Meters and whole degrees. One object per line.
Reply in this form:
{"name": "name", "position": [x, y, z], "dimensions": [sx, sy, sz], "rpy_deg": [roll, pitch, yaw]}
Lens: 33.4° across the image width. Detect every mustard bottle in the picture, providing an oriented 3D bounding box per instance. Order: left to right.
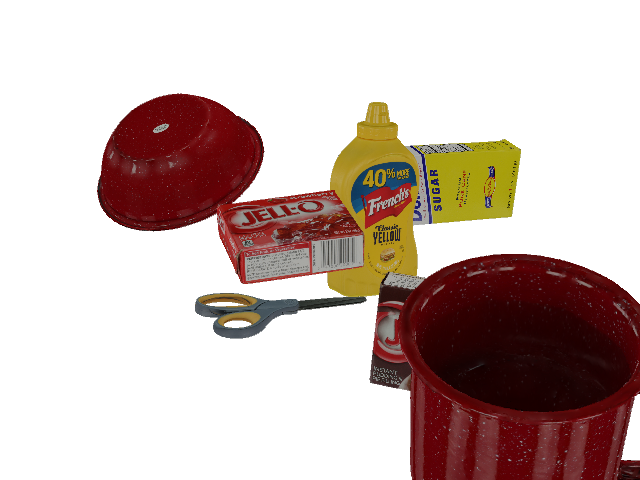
{"name": "mustard bottle", "position": [0.055, -0.043, 1.075], "dimensions": [0.096, 0.192, 0.058], "rpy_deg": [-8, 18, -28]}

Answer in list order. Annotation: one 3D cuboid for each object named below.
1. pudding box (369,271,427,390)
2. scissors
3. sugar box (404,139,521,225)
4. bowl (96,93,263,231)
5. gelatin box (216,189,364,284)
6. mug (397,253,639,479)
{"name": "pudding box", "position": [0.100, 0.080, 0.871], "dimensions": [0.113, 0.090, 0.039], "rpy_deg": [9, 22, 10]}
{"name": "scissors", "position": [-0.040, 0.084, 1.204], "dimensions": [0.201, 0.016, 0.096], "rpy_deg": [2, 25, -8]}
{"name": "sugar box", "position": [0.154, -0.070, 1.299], "dimensions": [0.176, 0.093, 0.048], "rpy_deg": [-7, 25, -22]}
{"name": "bowl", "position": [-0.136, -0.084, 0.970], "dimensions": [0.162, 0.162, 0.055], "rpy_deg": [0, -43, 19]}
{"name": "gelatin box", "position": [-0.022, -0.004, 0.739], "dimensions": [0.089, 0.030, 0.073], "rpy_deg": [-8, 28, -13]}
{"name": "mug", "position": [0.087, 0.066, 0.407], "dimensions": [0.117, 0.081, 0.093], "rpy_deg": [6, 36, 11]}
